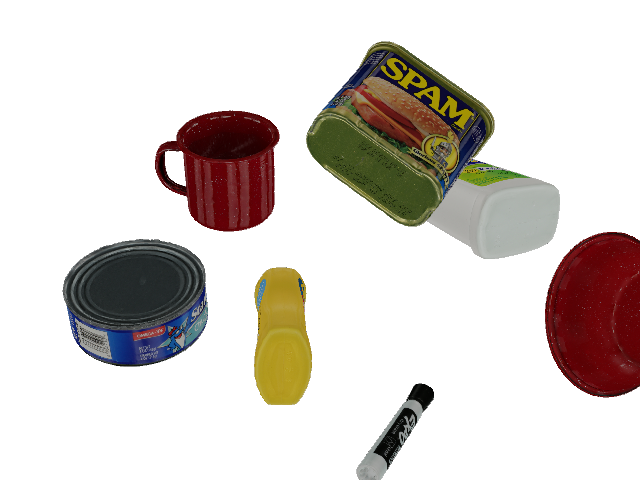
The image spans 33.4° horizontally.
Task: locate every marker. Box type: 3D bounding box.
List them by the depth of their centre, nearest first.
[{"bbox_3d":[0.060,0.145,0.815,0.020,0.020,0.121,0,24,28],"label":"marker"}]

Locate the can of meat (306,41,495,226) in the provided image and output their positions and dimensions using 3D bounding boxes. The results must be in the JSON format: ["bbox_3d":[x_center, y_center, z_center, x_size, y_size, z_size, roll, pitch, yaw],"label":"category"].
[{"bbox_3d":[0.051,-0.070,0.704,0.102,0.083,0.058,36,-38,2],"label":"can of meat"}]

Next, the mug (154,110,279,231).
[{"bbox_3d":[-0.096,-0.063,0.985,0.117,0.081,0.093,4,36,5],"label":"mug"}]

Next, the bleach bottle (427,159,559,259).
[{"bbox_3d":[0.113,-0.056,1.051,0.102,0.068,0.251,-10,23,-32],"label":"bleach bottle"}]

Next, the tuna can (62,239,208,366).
[{"bbox_3d":[-0.112,0.037,0.652,0.086,0.034,0.086,-1,36,1],"label":"tuna can"}]

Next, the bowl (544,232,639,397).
[{"bbox_3d":[0.294,0.072,1.015,0.161,0.162,0.055,0,0,-27],"label":"bowl"}]

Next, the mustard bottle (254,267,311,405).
[{"bbox_3d":[-0.042,0.084,1.140,0.058,0.096,0.191,0,28,-4],"label":"mustard bottle"}]
